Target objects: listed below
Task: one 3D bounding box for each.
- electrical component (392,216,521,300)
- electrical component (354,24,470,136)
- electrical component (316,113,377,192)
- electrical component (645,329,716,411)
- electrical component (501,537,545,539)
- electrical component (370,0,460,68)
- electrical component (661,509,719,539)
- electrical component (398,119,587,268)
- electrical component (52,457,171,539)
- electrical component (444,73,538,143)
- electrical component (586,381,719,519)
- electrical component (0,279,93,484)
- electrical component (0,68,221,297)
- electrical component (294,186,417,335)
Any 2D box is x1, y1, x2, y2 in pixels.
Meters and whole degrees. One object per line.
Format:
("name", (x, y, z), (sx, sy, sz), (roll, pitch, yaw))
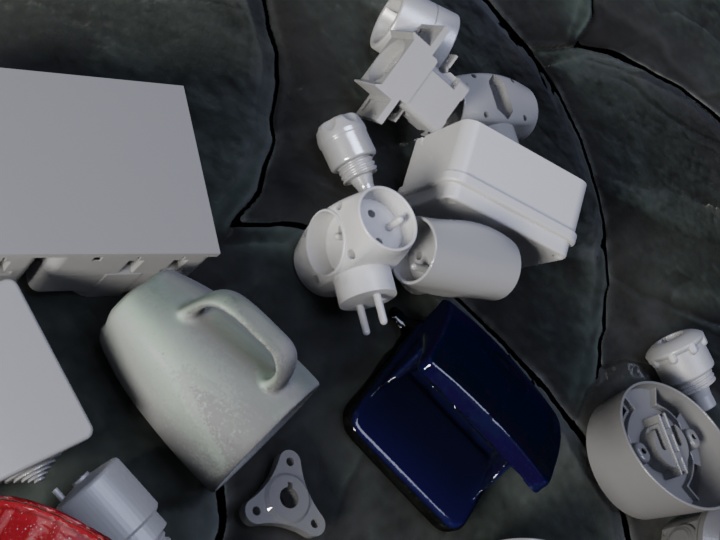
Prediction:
("electrical component", (0.050, -0.004, 0.704), (0.077, 0.079, 0.043), (11, 75, -38))
("electrical component", (0.039, -0.131, 0.761), (0.064, 0.042, 0.081), (37, 89, -24))
("electrical component", (-0.004, -0.074, 0.730), (0.035, 0.035, 0.061), (-19, 81, -41))
("electrical component", (0.255, 0.080, 0.834), (0.048, 0.048, 0.062), (-28, 92, -42))
("electrical component", (0.084, 0.201, 0.644), (0.079, 0.043, 0.077), (16, 58, -29))
("electrical component", (0.040, -0.177, 0.804), (0.047, 0.055, 0.055), (25, 54, -19))
("electrical component", (0.255, 0.207, 0.761), (0.080, 0.051, 0.080), (17, 58, -29))
("electrical component", (0.092, -0.049, 0.754), (0.113, 0.078, 0.057), (25, 71, -24))
("electrical component", (-0.116, 0.130, 0.537), (0.078, 0.040, 0.040), (50, 48, -5))
("electrical component", (0.098, -0.105, 0.815), (0.077, 0.043, 0.079), (-1, 68, -37))
("electrical component", (0.212, 0.128, 0.762), (0.099, 0.064, 0.099), (17, 58, -29))
("electrical component", (-0.191, 0.064, 0.511), (0.100, 0.048, 0.099), (-24, 83, -41))
("electrical component", (-0.180, -0.044, 0.568), (0.186, 0.060, 0.105), (-1, 67, -36))
("electrical component", (0.000, 0.000, 0.665), (0.044, 0.077, 0.079), (0, 68, -37))
